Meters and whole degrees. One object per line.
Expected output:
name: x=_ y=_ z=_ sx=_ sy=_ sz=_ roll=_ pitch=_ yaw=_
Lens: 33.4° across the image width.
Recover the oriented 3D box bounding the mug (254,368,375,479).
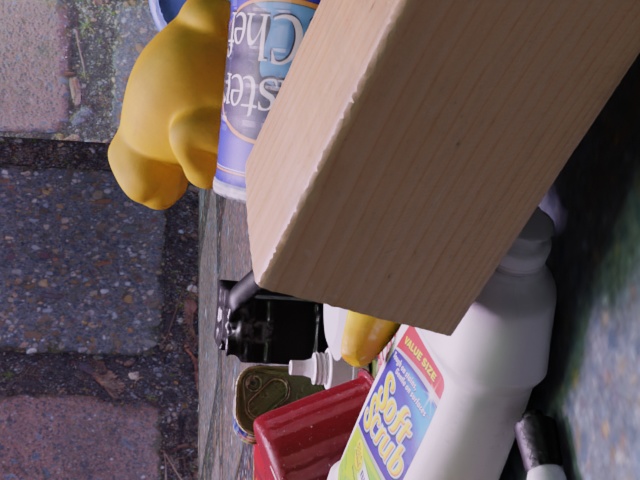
mug: x=0.010 y=0.152 z=0.697 sx=0.093 sy=0.081 sz=0.117 roll=-155 pitch=47 yaw=-76

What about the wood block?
wood block: x=0.051 y=-0.074 z=0.402 sx=0.090 sy=0.090 sz=0.206 roll=-99 pitch=30 yaw=-52

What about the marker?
marker: x=0.098 y=0.124 z=0.433 sx=0.020 sy=0.020 sz=0.121 roll=105 pitch=165 yaw=-51

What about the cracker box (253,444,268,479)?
cracker box: x=-0.026 y=0.287 z=0.952 sx=0.164 sy=0.072 sz=0.214 roll=-137 pitch=50 yaw=-78

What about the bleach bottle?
bleach bottle: x=0.061 y=0.079 z=0.535 sx=0.102 sy=0.068 sz=0.251 roll=-102 pitch=20 yaw=-47

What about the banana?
banana: x=0.048 y=-0.004 z=0.612 sx=0.197 sy=0.037 sz=0.070 roll=-71 pitch=6 yaw=-60

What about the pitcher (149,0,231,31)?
pitcher: x=-0.052 y=-0.209 z=0.854 sx=0.145 sy=0.149 sz=0.242 roll=-48 pitch=1 yaw=16

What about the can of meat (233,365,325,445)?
can of meat: x=-0.023 y=0.141 z=0.894 sx=0.084 sy=0.102 sz=0.057 roll=115 pitch=156 yaw=-71

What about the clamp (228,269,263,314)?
clamp: x=-0.005 y=0.001 z=0.813 sx=0.039 sy=0.120 sz=0.171 roll=-50 pitch=-31 yaw=-77

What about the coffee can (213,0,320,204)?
coffee can: x=0.003 y=-0.089 z=0.534 sx=0.103 sy=0.102 sz=0.140 roll=-130 pitch=45 yaw=-76

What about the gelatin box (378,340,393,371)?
gelatin box: x=0.057 y=0.055 z=0.654 sx=0.089 sy=0.030 sz=0.073 roll=147 pitch=125 yaw=-79
